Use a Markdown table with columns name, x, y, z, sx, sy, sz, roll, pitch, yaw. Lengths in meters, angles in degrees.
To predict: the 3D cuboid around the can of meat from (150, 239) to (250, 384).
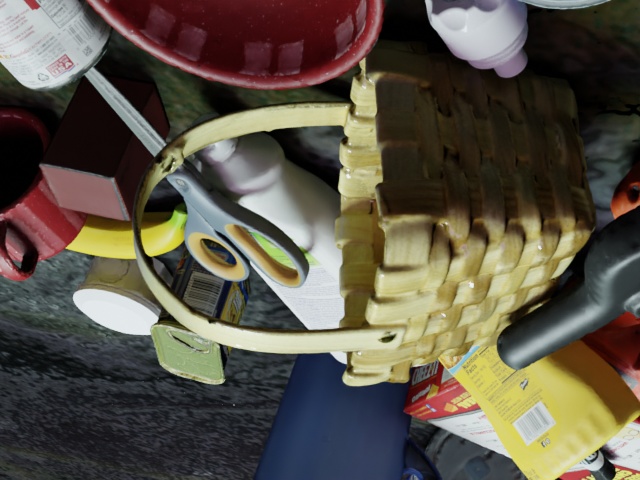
| name | x | y | z | sx | sy | sz | roll | pitch | yaw |
| --- | --- | --- | --- | --- | --- | --- | --- | --- | --- |
| can of meat | -0.095 | 0.059 | 0.874 | 0.057 | 0.084 | 0.102 | 14 | 152 | 7 |

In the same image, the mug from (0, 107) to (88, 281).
| name | x | y | z | sx | sy | sz | roll | pitch | yaw |
| --- | --- | --- | --- | --- | --- | --- | --- | --- | --- |
| mug | -0.218 | -0.025 | 0.766 | 0.093 | 0.117 | 0.081 | -14 | 150 | 9 |

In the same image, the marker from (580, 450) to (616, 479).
| name | x | y | z | sx | sy | sz | roll | pitch | yaw |
| --- | --- | --- | --- | --- | --- | --- | --- | --- | --- |
| marker | 0.194 | 0.153 | 0.798 | 0.020 | 0.020 | 0.121 | -6 | 145 | 36 |

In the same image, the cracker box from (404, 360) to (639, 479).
| name | x | y | z | sx | sy | sz | roll | pitch | yaw |
| --- | --- | --- | --- | --- | --- | --- | --- | --- | --- |
| cracker box | 0.200 | 0.129 | 0.850 | 0.213 | 0.072 | 0.164 | 24 | 152 | -13 |

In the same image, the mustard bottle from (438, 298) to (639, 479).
| name | x | y | z | sx | sy | sz | roll | pitch | yaw |
| --- | --- | --- | --- | --- | --- | --- | --- | --- | --- |
| mustard bottle | 0.118 | 0.063 | 0.710 | 0.192 | 0.058 | 0.096 | 53 | 139 | 15 |

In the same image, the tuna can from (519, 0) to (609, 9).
| name | x | y | z | sx | sy | sz | roll | pitch | yaw |
| --- | --- | --- | --- | --- | --- | --- | --- | --- | --- |
| tuna can | 0.104 | -0.140 | 0.459 | 0.086 | 0.033 | 0.086 | 13 | 152 | 7 |

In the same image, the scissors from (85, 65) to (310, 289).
| name | x | y | z | sx | sy | sz | roll | pitch | yaw |
| --- | --- | --- | --- | --- | --- | --- | --- | --- | --- |
| scissors | -0.091 | -0.031 | 0.680 | 0.201 | 0.016 | 0.096 | 41 | 147 | -21 |

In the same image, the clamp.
| name | x | y | z | sx | sy | sz | roll | pitch | yaw |
| --- | --- | --- | --- | --- | --- | --- | --- | --- | --- |
| clamp | 0.158 | 0.024 | 0.550 | 0.120 | 0.039 | 0.171 | -13 | 148 | -6 |

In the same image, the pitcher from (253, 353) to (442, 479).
| name | x | y | z | sx | sy | sz | roll | pitch | yaw |
| --- | --- | --- | --- | --- | --- | --- | --- | --- | --- |
| pitcher | 0.019 | 0.200 | 0.894 | 0.149 | 0.242 | 0.145 | 36 | 147 | -32 |

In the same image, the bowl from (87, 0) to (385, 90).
| name | x | y | z | sx | sy | sz | roll | pitch | yaw |
| --- | --- | --- | --- | --- | --- | --- | --- | --- | --- |
| bowl | -0.042 | -0.144 | 0.512 | 0.162 | 0.055 | 0.162 | 13 | 152 | 7 |

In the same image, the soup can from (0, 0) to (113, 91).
| name | x | y | z | sx | sy | sz | roll | pitch | yaw |
| --- | --- | --- | --- | --- | --- | --- | --- | --- | --- |
| soup can | -0.167 | -0.138 | 0.579 | 0.069 | 0.068 | 0.102 | 1 | 149 | 28 |

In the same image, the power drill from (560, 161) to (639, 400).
| name | x | y | z | sx | sy | sz | roll | pitch | yaw |
| --- | --- | --- | --- | --- | --- | --- | --- | --- | --- |
| power drill | 0.235 | 0.044 | 0.659 | 0.184 | 0.057 | 0.188 | 35 | 151 | 5 |

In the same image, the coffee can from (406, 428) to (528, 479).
| name | x | y | z | sx | sy | sz | roll | pitch | yaw |
| --- | --- | --- | --- | --- | --- | --- | --- | --- | --- |
| coffee can | 0.141 | 0.245 | 1.057 | 0.103 | 0.102 | 0.140 | 16 | 152 | 2 |

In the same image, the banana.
| name | x | y | z | sx | sy | sz | roll | pitch | yaw |
| --- | --- | --- | --- | --- | --- | --- | --- | --- | --- |
| banana | -0.181 | -0.017 | 0.843 | 0.198 | 0.037 | 0.069 | 6 | 134 | 19 |

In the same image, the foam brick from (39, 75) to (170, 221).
| name | x | y | z | sx | sy | sz | roll | pitch | yaw |
| --- | --- | --- | --- | --- | --- | --- | --- | --- | --- |
| foam brick | -0.138 | -0.061 | 0.692 | 0.051 | 0.078 | 0.053 | 12 | 150 | 11 |

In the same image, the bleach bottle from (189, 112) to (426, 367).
| name | x | y | z | sx | sy | sz | roll | pitch | yaw |
| --- | --- | --- | --- | --- | --- | --- | --- | --- | --- |
| bleach bottle | -0.005 | 0.001 | 0.746 | 0.103 | 0.068 | 0.250 | -5 | 142 | 33 |
